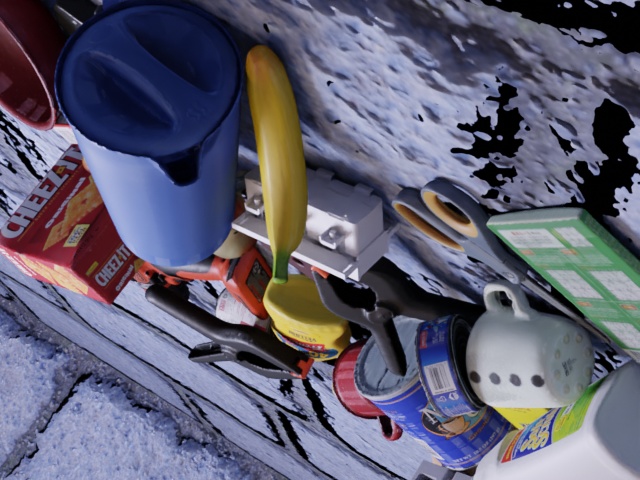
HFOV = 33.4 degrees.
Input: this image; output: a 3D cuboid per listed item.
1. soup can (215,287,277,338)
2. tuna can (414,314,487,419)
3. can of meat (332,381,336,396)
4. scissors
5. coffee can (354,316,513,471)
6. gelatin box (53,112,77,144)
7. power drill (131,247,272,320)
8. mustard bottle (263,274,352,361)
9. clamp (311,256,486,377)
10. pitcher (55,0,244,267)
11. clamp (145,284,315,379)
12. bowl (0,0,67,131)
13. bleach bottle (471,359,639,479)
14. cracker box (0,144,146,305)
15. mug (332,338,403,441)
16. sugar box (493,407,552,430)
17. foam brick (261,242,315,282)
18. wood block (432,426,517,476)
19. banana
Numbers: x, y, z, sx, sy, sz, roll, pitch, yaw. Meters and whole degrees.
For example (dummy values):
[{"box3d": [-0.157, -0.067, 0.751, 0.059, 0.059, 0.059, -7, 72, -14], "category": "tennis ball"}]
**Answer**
[{"box3d": [-0.075, 0.097, 1.339, 0.102, 0.068, 0.068, 19, 157, 42], "category": "soup can"}, {"box3d": [0.114, 0.107, 0.910, 0.034, 0.086, 0.086, -18, 135, 24], "category": "tuna can"}, {"box3d": [0.069, 0.171, 1.280, 0.102, 0.057, 0.084, 24, 159, 5], "category": "can of meat"}, {"box3d": [0.144, 0.013, 0.810, 0.202, 0.016, 0.096, 31, 162, 10], "category": "scissors"}, {"box3d": [0.117, 0.155, 1.087, 0.140, 0.102, 0.103, 44, 160, -28], "category": "coffee can"}, {"box3d": [-0.198, -0.122, 0.980, 0.089, 0.073, 0.030, 10, 151, 51], "category": "gelatin box"}, {"box3d": [-0.147, 0.046, 1.283, 0.188, 0.057, 0.184, 9, 154, 24], "category": "power drill"}, {"box3d": [-0.011, 0.100, 1.244, 0.096, 0.058, 0.191, 16, 160, 8], "category": "mustard bottle"}, {"box3d": [0.054, 0.064, 0.962, 0.171, 0.039, 0.120, 30, 126, -16], "category": "clamp"}, {"box3d": [-0.129, -0.080, 0.860, 0.145, 0.149, 0.243, 21, 157, 6], "category": "pitcher"}, {"box3d": [-0.102, 0.130, 1.291, 0.210, 0.036, 0.164, 19, 153, 20], "category": "clamp"}, {"box3d": [-0.277, -0.180, 0.970, 0.162, 0.055, 0.162, 35, 153, 21], "category": "bowl"}, {"box3d": [0.201, 0.189, 0.920, 0.068, 0.102, 0.251, 42, 144, 0], "category": "bleach bottle"}, {"box3d": [-0.252, -0.027, 1.176, 0.214, 0.164, 0.072, 12, 150, 50], "category": "cracker box"}, {"box3d": [0.070, 0.164, 1.178, 0.093, 0.117, 0.082, -8, 173, -14], "category": "mug"}, {"box3d": [0.199, 0.147, 1.012, 0.176, 0.048, 0.093, 43, 159, -21], "category": "sugar box"}, {"box3d": [-0.007, 0.001, 0.993, 0.078, 0.051, 0.053, 35, 163, -2], "category": "foam brick"}, {"box3d": [0.235, 0.261, 1.172, 0.206, 0.090, 0.090, 29, 162, 20], "category": "wood block"}, {"box3d": [-0.030, -0.065, 0.814, 0.069, 0.037, 0.198, -98, 1, -58], "category": "banana"}]
